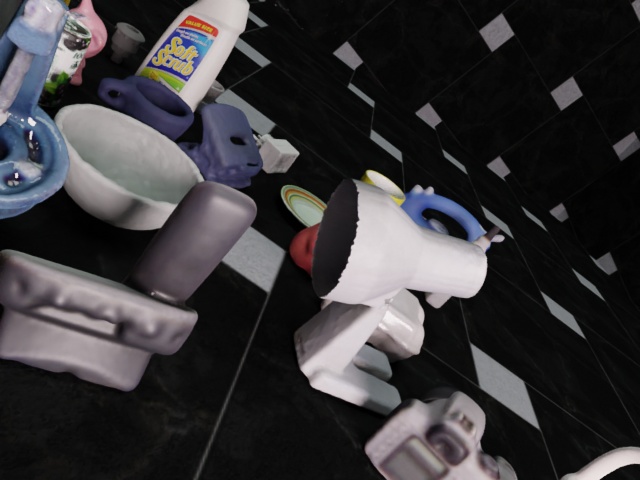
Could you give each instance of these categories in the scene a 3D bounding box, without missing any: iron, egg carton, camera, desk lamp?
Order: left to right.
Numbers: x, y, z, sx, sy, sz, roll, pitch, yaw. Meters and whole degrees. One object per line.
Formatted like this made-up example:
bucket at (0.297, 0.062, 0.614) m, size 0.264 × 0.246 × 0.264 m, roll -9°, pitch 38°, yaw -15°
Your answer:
egg carton at (0.073, 0.090, 0.762) m, size 0.150 × 0.069 × 0.107 m, roll 37°, pitch 23°, yaw -6°
desk lamp at (0.059, 0.060, 0.609) m, size 0.204 × 0.213 × 0.117 m, roll 29°, pitch 25°, yaw -25°
iron at (0.224, -0.026, 1.119) m, size 0.258 × 0.141 × 0.119 m, roll 39°, pitch 22°, yaw -1°
camera at (0.140, 0.212, 0.598) m, size 0.143 × 0.100 × 0.137 m, roll 44°, pitch 23°, yaw 10°

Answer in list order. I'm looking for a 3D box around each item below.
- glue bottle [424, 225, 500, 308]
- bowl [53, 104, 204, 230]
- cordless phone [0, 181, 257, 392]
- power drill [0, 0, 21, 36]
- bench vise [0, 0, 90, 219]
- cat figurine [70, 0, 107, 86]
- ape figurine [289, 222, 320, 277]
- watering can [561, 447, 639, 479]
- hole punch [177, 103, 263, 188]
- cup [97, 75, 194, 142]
glue bottle at (0.248, 0.040, 0.991) m, size 0.037 × 0.173 × 0.078 m, roll 36°, pitch 23°, yaw -8°
bowl at (-0.210, -0.064, 0.607) m, size 0.168 × 0.074 × 0.167 m, roll 33°, pitch 23°, yaw -16°
cordless phone at (-0.144, 0.012, 0.421) m, size 0.148 × 0.185 × 0.094 m, roll 23°, pitch 27°, yaw -35°
power drill at (-0.363, -0.305, 0.644) m, size 0.076 × 0.208 × 0.229 m, roll 36°, pitch 23°, yaw -9°
bench vise at (-0.254, -0.112, 0.437) m, size 0.122 × 0.219 × 0.207 m, roll 13°, pitch 34°, yaw -47°
cat figurine at (-0.326, -0.277, 0.768) m, size 0.067 × 0.117 × 0.127 m, roll 23°, pitch 28°, yaw -35°
ape figurine at (0.007, 0.003, 0.795) m, size 0.076 × 0.092 × 0.078 m, roll 44°, pitch 23°, yaw 11°
watering can at (0.251, 0.273, 0.534) m, size 0.173 × 0.194 × 0.100 m, roll 10°, pitch 36°, yaw -50°
hole punch at (-0.133, -0.137, 0.840) m, size 0.101 × 0.091 × 0.109 m, roll 46°, pitch 23°, yaw 15°
cup at (-0.226, -0.142, 0.701) m, size 0.118 × 0.095 × 0.091 m, roll 15°, pitch 33°, yaw -45°
